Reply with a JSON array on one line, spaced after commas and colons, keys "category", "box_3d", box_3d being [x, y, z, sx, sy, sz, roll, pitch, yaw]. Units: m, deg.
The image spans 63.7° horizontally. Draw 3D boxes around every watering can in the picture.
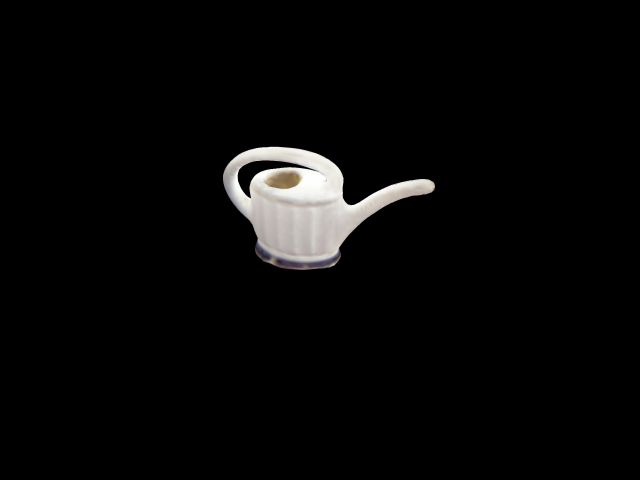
[{"category": "watering can", "box_3d": [0.003, -0.043, 0.850, 0.348, 0.219, 0.106, 11, 40, 14]}]
